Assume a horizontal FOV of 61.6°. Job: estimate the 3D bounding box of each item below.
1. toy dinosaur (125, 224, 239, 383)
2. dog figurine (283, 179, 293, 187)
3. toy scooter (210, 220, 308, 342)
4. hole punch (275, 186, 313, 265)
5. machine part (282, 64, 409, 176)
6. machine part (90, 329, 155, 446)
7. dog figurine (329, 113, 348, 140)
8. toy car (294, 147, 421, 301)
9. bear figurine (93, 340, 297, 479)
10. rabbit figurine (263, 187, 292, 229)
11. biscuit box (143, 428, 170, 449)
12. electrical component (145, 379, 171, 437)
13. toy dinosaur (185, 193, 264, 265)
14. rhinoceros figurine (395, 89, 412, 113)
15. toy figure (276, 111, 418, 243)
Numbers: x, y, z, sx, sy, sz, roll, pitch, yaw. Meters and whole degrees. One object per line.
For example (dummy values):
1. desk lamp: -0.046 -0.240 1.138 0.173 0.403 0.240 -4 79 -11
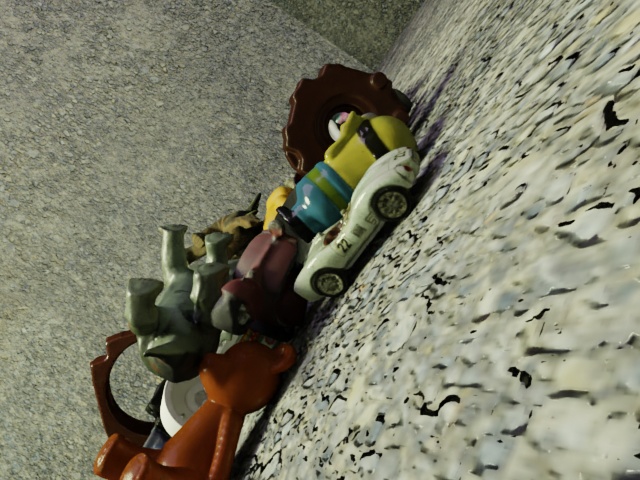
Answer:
1. toy dinosaur: -0.165 0.101 0.679 0.405 0.131 0.192 -80 -10 -68
2. dog figurine: 0.002 -0.090 1.096 0.172 0.121 0.191 -58 20 26
3. toy scooter: -0.057 0.050 0.644 0.135 0.075 0.183 -70 -21 -7
4. hole punch: -0.002 -0.002 0.750 0.142 0.092 0.116 -46 48 50
5. machine part: 0.033 -0.155 0.744 0.179 0.179 0.056 -58 9 2
6. machine part: -0.287 0.249 0.953 0.201 0.201 0.087 -14 1 -17
7. dog figurine: 0.082 -0.220 1.024 0.108 0.191 0.219 -38 -17 17
8. toy car: 0.038 -0.014 0.567 0.201 0.056 0.073 -55 7 30
9. bear figurine: -0.118 0.177 0.559 0.120 0.131 0.196 -1 58 53
10. rabbit figurine: -0.014 -0.051 0.896 0.173 0.122 0.162 -34 9 23
11. biscuit box: -0.195 0.296 0.682 0.063 0.059 0.202 -60 -4 -29
12. electrical component: -0.211 0.261 0.868 0.134 0.115 0.058 -61 5 -37
13. toy dinosaur: -0.182 0.008 1.124 0.198 0.105 0.471 -36 3 -25
14. rhinoceros figurine: 0.080 -0.158 0.839 0.190 0.073 0.112 -52 5 -13
15. toy figure: 0.036 -0.069 0.633 0.180 0.089 0.082 -46 -22 -2
